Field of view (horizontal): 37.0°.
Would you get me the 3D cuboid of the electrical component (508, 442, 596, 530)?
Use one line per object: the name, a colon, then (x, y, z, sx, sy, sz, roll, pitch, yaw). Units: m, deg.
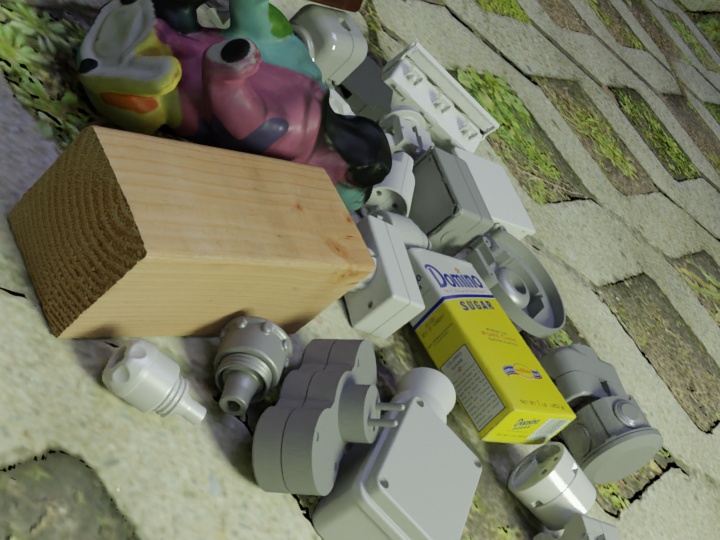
electrical component: (0.153, 0.172, 0.851, 0.047, 0.055, 0.055, 50, 28, -10)

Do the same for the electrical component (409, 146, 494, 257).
electrical component: (0.076, -0.066, 1.007, 0.061, 0.062, 0.096, 17, 43, -45)

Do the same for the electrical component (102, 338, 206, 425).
electrical component: (-0.114, 0.067, 0.613, 0.061, 0.035, 0.035, 40, 30, -23)

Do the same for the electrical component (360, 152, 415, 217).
electrical component: (0.027, -0.076, 0.968, 0.043, 0.043, 0.081, 41, 30, -17)

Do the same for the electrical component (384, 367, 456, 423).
electrical component: (0.043, 0.103, 0.782, 0.045, 0.045, 0.055, 47, 29, -8)

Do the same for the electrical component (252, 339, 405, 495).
electrical component: (-0.009, 0.090, 0.679, 0.138, 0.074, 0.052, -57, 143, -60)

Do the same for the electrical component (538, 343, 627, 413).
electrical component: (0.200, 0.109, 0.989, 0.095, 0.054, 0.059, 21, 40, -42)

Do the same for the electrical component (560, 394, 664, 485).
electrical component: (0.221, 0.150, 0.946, 0.080, 0.080, 0.051, 17, 38, -45)

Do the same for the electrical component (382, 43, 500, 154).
electrical component: (0.072, -0.165, 1.113, 0.121, 0.079, 0.063, 42, 52, -15)

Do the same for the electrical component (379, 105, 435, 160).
electrical component: (0.043, -0.127, 1.046, 0.066, 0.048, 0.055, 24, 41, -34)

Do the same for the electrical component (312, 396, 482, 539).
electrical component: (0.028, 0.145, 0.700, 0.078, 0.057, 0.113, 47, 29, -7)

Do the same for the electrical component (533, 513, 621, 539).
electrical component: (0.177, 0.238, 0.811, 0.056, 0.050, 0.089, 25, 38, -38)

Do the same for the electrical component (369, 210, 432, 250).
electrical component: (0.033, -0.027, 0.924, 0.078, 0.040, 0.040, 12, 47, -48)

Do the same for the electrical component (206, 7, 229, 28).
electrical component: (-0.098, -0.174, 0.884, 0.081, 0.064, 0.042, 53, 27, 4)

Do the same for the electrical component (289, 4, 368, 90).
electrical component: (-0.049, -0.181, 0.928, 0.059, 0.095, 0.053, -6, 61, -57)

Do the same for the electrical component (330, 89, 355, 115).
electrical component: (-0.026, -0.114, 0.924, 0.057, 0.058, 0.078, 47, 29, -1)

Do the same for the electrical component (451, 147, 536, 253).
electrical component: (0.119, -0.067, 1.083, 0.100, 0.048, 0.099, 13, 46, -48)

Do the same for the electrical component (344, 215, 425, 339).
electrical component: (0.000, 0.000, 0.838, 0.076, 0.047, 0.083, 22, 40, -41)

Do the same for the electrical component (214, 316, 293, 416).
electrical component: (-0.071, 0.063, 0.670, 0.048, 0.048, 0.062, 40, 37, -19)
